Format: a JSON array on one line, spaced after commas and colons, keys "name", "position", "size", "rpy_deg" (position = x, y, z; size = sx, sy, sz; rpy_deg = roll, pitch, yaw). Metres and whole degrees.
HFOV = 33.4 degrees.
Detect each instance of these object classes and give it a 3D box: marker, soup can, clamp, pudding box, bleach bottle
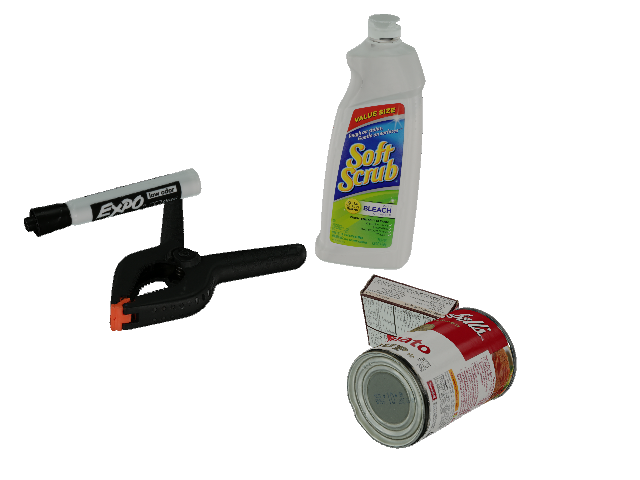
[{"name": "marker", "position": [-0.138, -0.026, 0.712], "size": [0.120, 0.020, 0.020], "rpy_deg": [-17, 8, -26]}, {"name": "soup can", "position": [0.074, 0.091, 0.712], "size": [0.069, 0.068, 0.102], "rpy_deg": [0, 12, 44]}, {"name": "clamp", "position": [-0.136, 0.021, 1.017], "size": [0.165, 0.036, 0.209], "rpy_deg": [26, 37, 27]}, {"name": "pudding box", "position": [0.104, 0.095, 1.216], "size": [0.114, 0.090, 0.039], "rpy_deg": [15, 45, 28]}, {"name": "bleach bottle", "position": [0.049, -0.097, 1.053], "size": [0.103, 0.251, 0.068], "rpy_deg": [7, 28, 12]}]
